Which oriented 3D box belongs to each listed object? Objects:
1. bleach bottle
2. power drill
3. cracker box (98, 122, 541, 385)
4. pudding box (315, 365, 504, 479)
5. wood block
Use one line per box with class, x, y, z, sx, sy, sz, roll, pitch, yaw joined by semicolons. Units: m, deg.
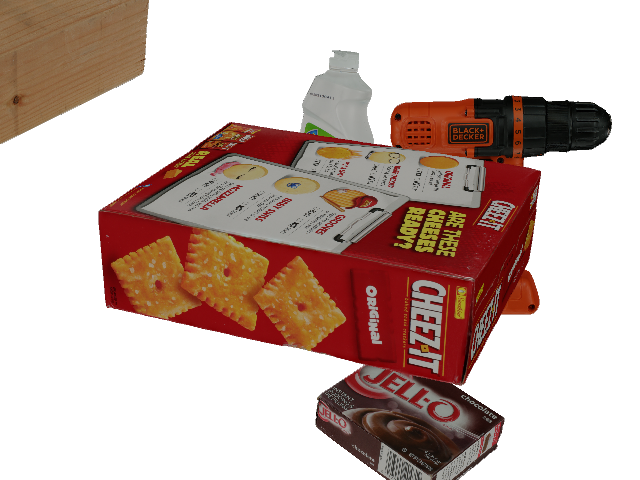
bleach bottle;0.020;-0.072;1.129;0.103;0.251;0.067;15;16;36
power drill;0.153;-0.032;0.921;0.184;0.188;0.057;1;15;9
cracker box;0.005;-0.001;0.626;0.214;0.072;0.164;11;27;20
pudding box;0.066;0.137;0.803;0.114;0.039;0.089;33;43;31
wood block;-0.251;-0.162;0.912;0.090;0.091;0.205;30;42;21
